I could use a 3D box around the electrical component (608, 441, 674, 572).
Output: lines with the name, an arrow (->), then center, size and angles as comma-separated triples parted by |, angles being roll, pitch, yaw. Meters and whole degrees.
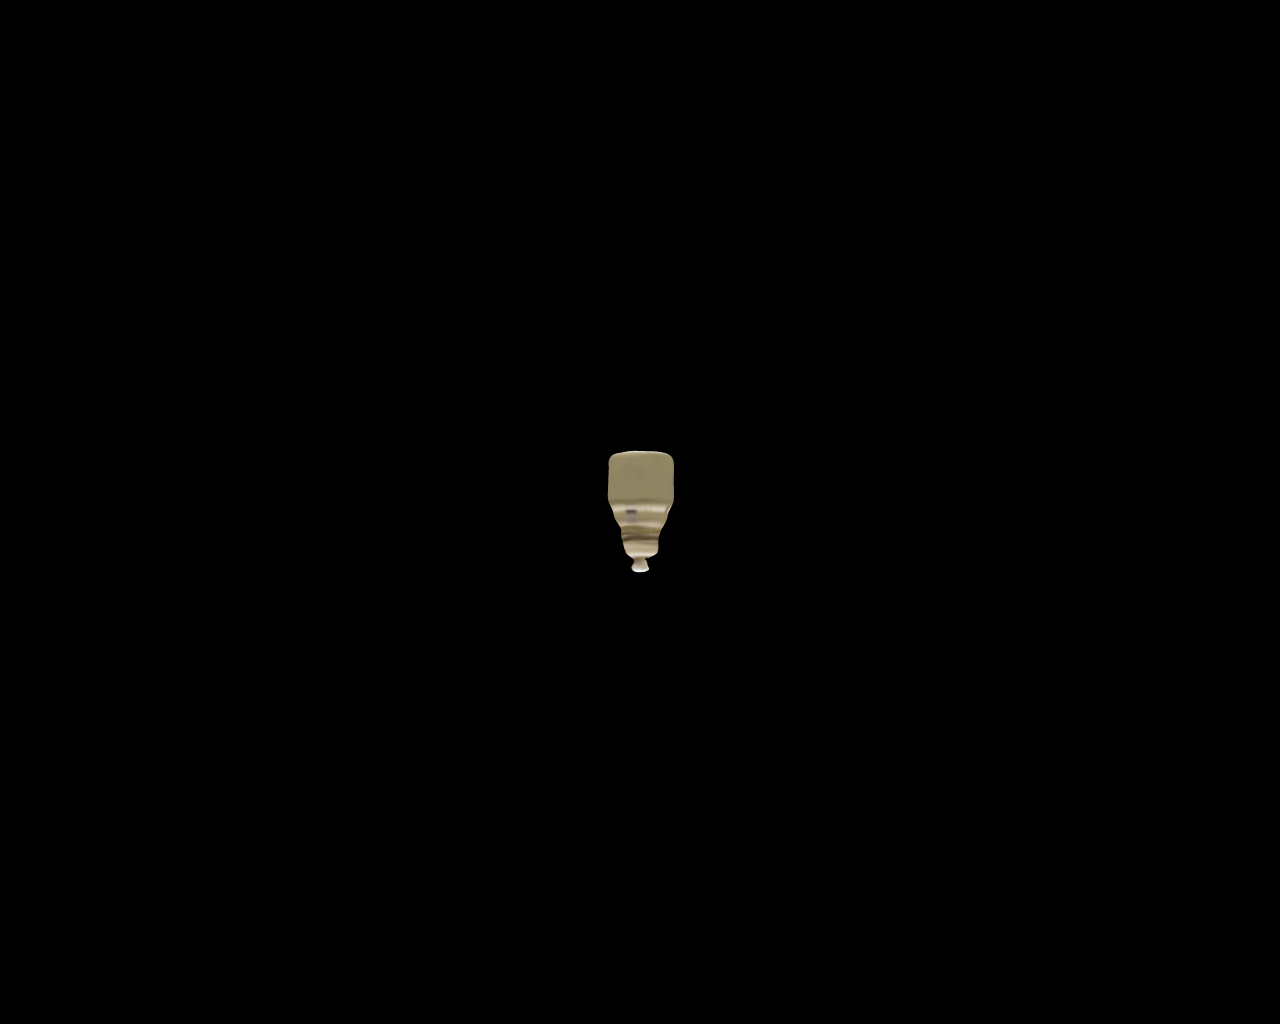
electrical component -> 0.001, -0.003, 0.650 | 0.040, 0.078, 0.040 | 0, -4, 0
